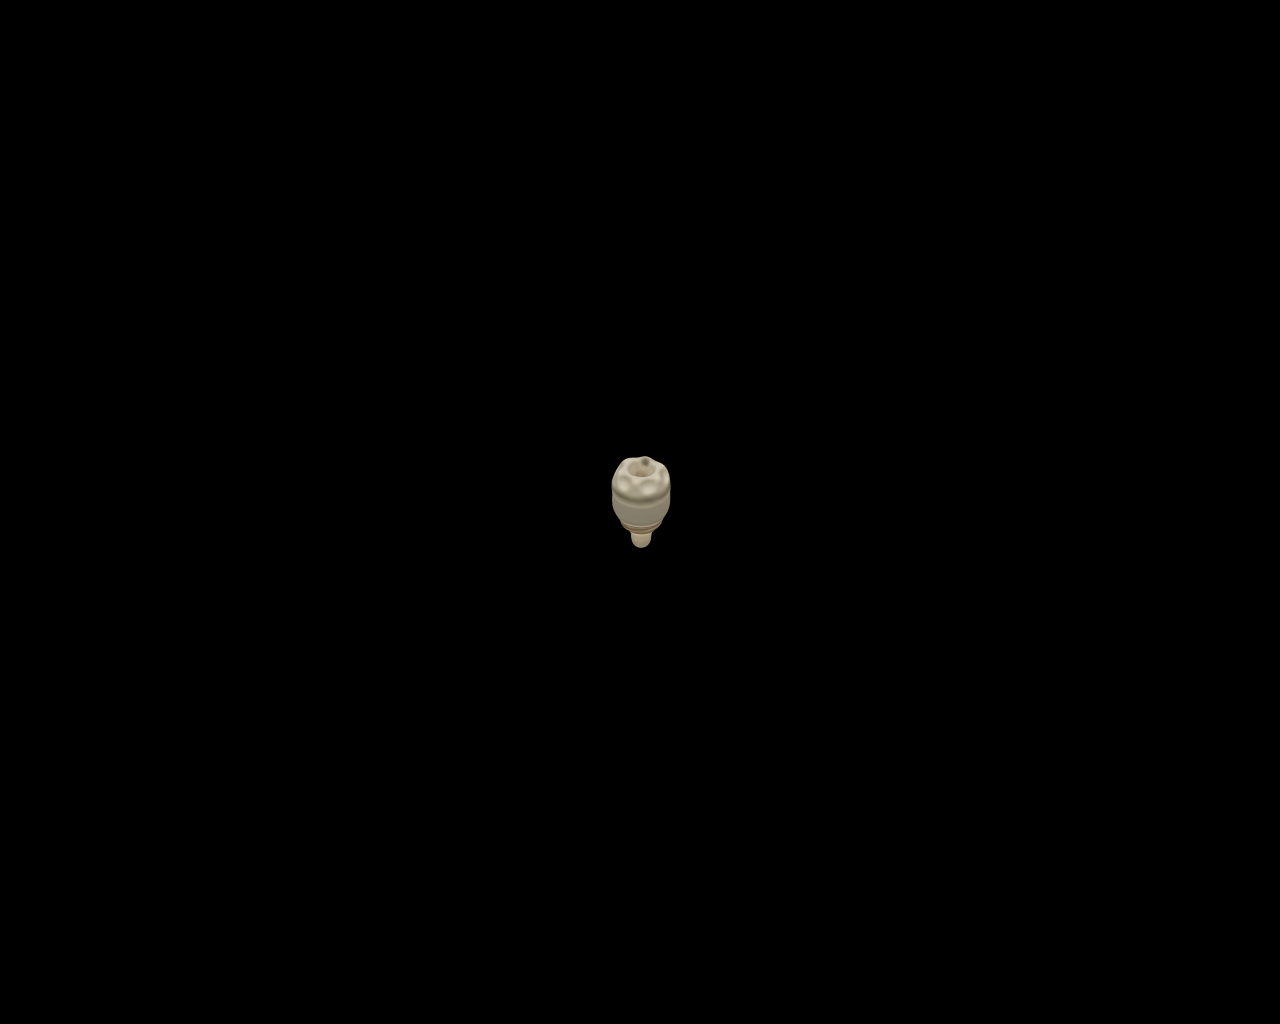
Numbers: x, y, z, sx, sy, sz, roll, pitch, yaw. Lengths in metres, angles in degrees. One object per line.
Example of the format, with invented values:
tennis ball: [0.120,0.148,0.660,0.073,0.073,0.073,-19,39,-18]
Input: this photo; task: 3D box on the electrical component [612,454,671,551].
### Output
electrical component: [0.001,-0.003,0.650,0.035,0.061,0.035,0,40,0]
